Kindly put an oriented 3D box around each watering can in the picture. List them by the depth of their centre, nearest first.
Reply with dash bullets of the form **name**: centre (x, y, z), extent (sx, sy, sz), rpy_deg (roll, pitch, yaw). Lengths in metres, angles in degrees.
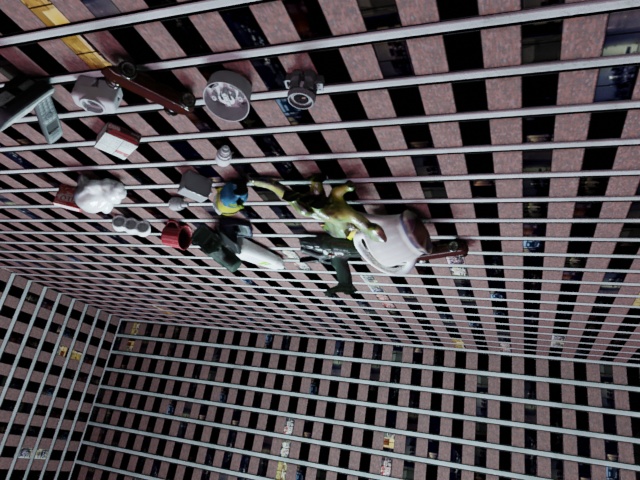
- **watering can**: centre (0.188, -0.025, 1.515), extent (0.222, 0.106, 0.343), rpy_deg (-24, 120, 32)

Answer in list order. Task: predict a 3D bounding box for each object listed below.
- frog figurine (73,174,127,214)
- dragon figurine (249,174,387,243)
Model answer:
- **frog figurine**: centre (-0.687, -0.137, 1.626), extent (0.160, 0.125, 0.134), rpy_deg (16, 140, 17)
- **dragon figurine**: centre (0.004, -0.072, 1.440), extent (0.412, 0.124, 0.237), rpy_deg (17, 152, 32)
